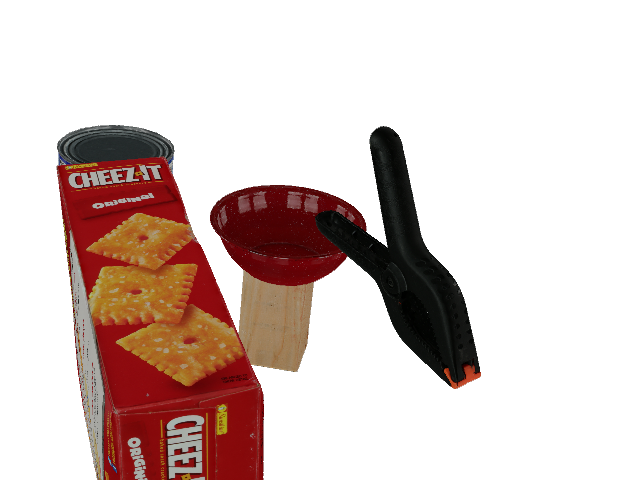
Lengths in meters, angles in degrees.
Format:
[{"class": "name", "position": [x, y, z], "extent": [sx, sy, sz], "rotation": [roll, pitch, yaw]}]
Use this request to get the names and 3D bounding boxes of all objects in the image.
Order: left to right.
[{"class": "tuna can", "position": [-0.153, -0.055, 0.797], "extent": [0.086, 0.034, 0.086], "rotation": [5, 27, -3]}, {"class": "cracker box", "position": [-0.088, 0.076, 0.561], "extent": [0.072, 0.164, 0.214], "rotation": [-7, 34, -16]}, {"class": "wood block", "position": [-0.058, 0.064, 1.474], "extent": [0.090, 0.206, 0.090], "rotation": [8, 21, 5]}, {"class": "bowl", "position": [-0.035, 0.001, 1.109], "extent": [0.162, 0.055, 0.162], "rotation": [5, 29, -3]}, {"class": "clamp", "position": [0.071, 0.020, 0.870], "extent": [0.036, 0.210, 0.165], "rotation": [-22, -23, -25]}]
